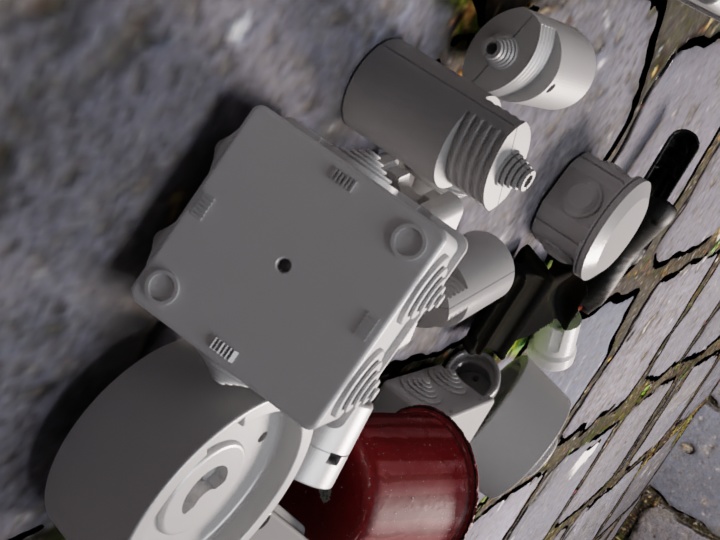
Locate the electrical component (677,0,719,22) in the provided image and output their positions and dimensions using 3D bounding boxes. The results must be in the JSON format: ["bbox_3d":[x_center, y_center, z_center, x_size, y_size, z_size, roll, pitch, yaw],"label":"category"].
[{"bbox_3d":[0.133,-0.171,0.431,0.056,0.109,0.108,-3,126,-58],"label":"electrical component"}]

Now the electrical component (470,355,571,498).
[{"bbox_3d":[0.116,0.126,0.827,0.108,0.060,0.108,-50,-179,1],"label":"electrical component"}]

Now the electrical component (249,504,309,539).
[{"bbox_3d":[-0.075,0.139,0.534,0.078,0.057,0.113,-49,157,-12],"label":"electrical component"}]

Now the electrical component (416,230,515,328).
[{"bbox_3d":[0.048,0.009,0.605,0.081,0.043,0.043,-26,144,-48],"label":"electrical component"}]

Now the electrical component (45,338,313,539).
[{"bbox_3d":[-0.077,0.077,0.439,0.108,0.060,0.108,-42,154,-26],"label":"electrical component"}]

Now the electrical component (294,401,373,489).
[{"bbox_3d":[-0.026,0.076,0.545,0.047,0.055,0.055,-59,157,4],"label":"electrical component"}]

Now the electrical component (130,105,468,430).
[{"bbox_3d":[-0.022,-0.001,0.390,0.099,0.100,0.048,-55,170,4],"label":"electrical component"}]

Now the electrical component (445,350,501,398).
[{"bbox_3d":[0.080,0.083,0.776,0.040,0.040,0.046,-47,161,-16],"label":"electrical component"}]

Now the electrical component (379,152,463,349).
[{"bbox_3d":[0.000,0.000,0.491,0.056,0.050,0.089,-28,146,-47],"label":"electrical component"}]

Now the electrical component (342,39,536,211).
[{"bbox_3d":[0.037,-0.057,0.443,0.043,0.081,0.043,-42,154,-26],"label":"electrical component"}]

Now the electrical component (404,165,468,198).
[{"bbox_3d":[0.042,-0.053,0.507,0.043,0.043,0.062,-12,135,-58],"label":"electrical component"}]

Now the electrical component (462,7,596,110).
[{"bbox_3d":[0.078,-0.100,0.510,0.081,0.043,0.043,-7,129,-60],"label":"electrical component"}]

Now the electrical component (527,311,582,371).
[{"bbox_3d":[0.162,0.055,0.893,0.040,0.040,0.046,-35,146,-37],"label":"electrical component"}]

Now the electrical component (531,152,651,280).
[{"bbox_3d":[0.161,-0.037,0.744,0.080,0.051,0.080,-42,155,-26],"label":"electrical component"}]

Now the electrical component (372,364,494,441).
[{"bbox_3d":[0.034,0.114,0.717,0.100,0.048,0.099,-6,128,-60],"label":"electrical component"}]
